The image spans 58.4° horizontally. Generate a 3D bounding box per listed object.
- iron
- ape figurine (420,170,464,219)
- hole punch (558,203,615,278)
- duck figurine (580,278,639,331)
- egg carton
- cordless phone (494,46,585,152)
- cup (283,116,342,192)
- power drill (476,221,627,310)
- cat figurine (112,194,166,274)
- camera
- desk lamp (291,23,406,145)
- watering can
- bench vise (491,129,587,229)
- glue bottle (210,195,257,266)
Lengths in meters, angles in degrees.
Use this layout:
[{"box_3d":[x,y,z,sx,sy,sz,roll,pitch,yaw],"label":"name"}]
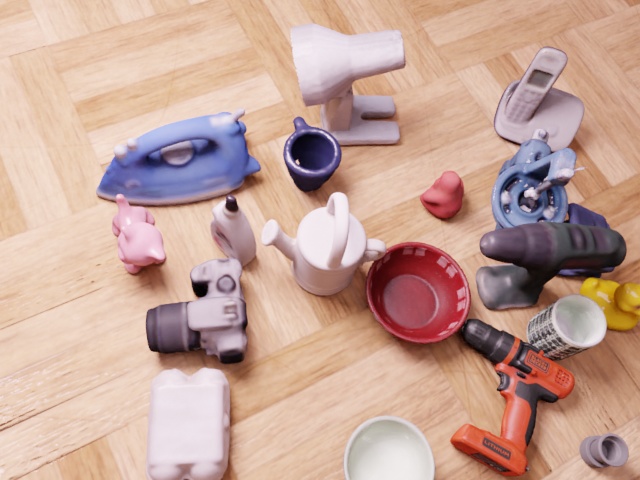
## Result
[{"box_3d":[-0.224,-0.133,0.875,0.259,0.141,0.118,-17,70,-14],"label":"iron"},{"box_3d":[0.207,-0.082,0.939,0.078,0.092,0.076,-11,68,-12],"label":"ape figurine"},{"box_3d":[0.434,0.000,0.935,0.101,0.091,0.108,4,66,-6],"label":"hole punch"},{"box_3d":[0.472,0.092,0.903,0.104,0.086,0.078,36,67,9],"label":"duck figurine"},{"box_3d":[-0.172,0.246,0.757,0.107,0.069,0.150,-1,67,-8],"label":"egg carton"},{"box_3d":[0.395,-0.243,0.984,0.147,0.185,0.094,14,65,-1],"label":"cordless phone"},{"box_3d":[-0.021,-0.131,0.928,0.092,0.095,0.117,-18,70,-14],"label":"cup"},{"box_3d":[0.310,0.036,0.838,0.230,0.208,0.075,-5,67,-10],"label":"power drill"},{"box_3d":[-0.266,-0.008,0.828,0.067,0.118,0.127,-22,71,-16],"label":"cat figurine"},{"box_3d":[-0.172,0.101,0.803,0.137,0.101,0.143,-5,67,-10],"label":"camera"},{"box_3d":[0.047,-0.254,0.926,0.203,0.213,0.118,-3,67,-9],"label":"desk lamp"},{"box_3d":[0.008,0.005,0.818,0.173,0.194,0.101,-16,69,-14],"label":"watering can"},{"box_3d":[0.330,-0.102,0.894,0.121,0.220,0.207,3,66,-6],"label":"bench vise"},{"box_3d":[-0.126,-0.022,0.823,0.078,0.173,0.037,41,68,11],"label":"glue bottle"}]
